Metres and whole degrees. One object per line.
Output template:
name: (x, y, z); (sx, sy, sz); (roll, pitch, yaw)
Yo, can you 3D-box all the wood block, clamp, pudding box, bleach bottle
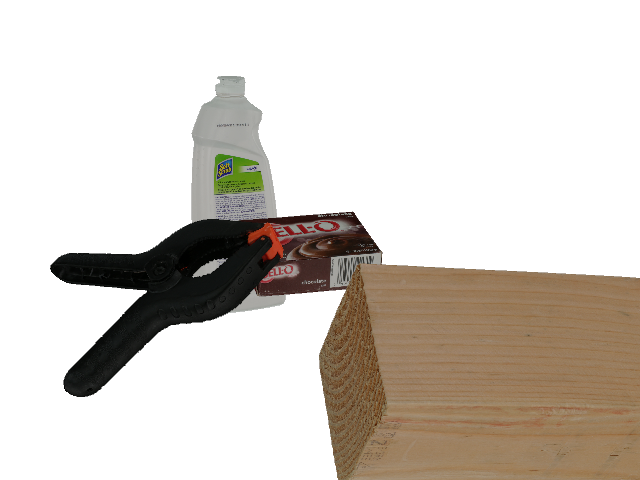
wood block: (0.113, 0.078, 0.585); (0.205, 0.091, 0.090); (3, -41, -16)
clamp: (-0.108, 0.039, 0.728); (0.171, 0.120, 0.039); (-17, -35, 11)
pudding box: (-0.012, 0.010, 0.946); (0.113, 0.039, 0.090); (-3, 26, -15)
bleach bottle: (-0.089, -0.051, 1.155); (0.102, 0.251, 0.068); (-7, 17, -27)
